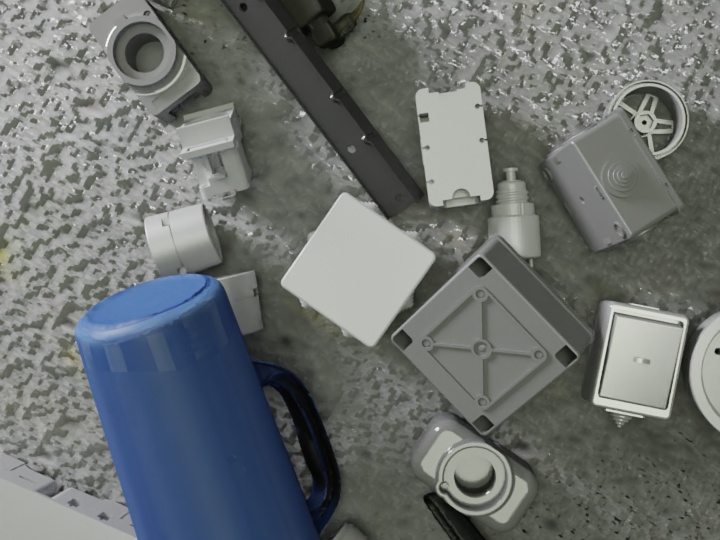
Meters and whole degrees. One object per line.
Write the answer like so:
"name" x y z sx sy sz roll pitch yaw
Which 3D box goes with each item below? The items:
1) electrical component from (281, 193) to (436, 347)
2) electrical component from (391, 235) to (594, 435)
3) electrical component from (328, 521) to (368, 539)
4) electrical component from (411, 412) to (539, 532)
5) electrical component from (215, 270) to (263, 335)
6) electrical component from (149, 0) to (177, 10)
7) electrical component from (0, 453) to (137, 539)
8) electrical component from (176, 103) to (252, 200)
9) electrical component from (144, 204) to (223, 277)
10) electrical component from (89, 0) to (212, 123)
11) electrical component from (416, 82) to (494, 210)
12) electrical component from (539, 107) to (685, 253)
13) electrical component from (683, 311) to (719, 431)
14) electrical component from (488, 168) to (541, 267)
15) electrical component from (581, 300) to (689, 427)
"electrical component" 0.000 0.000 0.845 0.100 0.048 0.099 35 92 3
"electrical component" 0.100 0.050 0.816 0.108 0.056 0.108 46 119 3
"electrical component" -0.003 0.232 0.847 0.055 0.045 0.045 40 92 4
"electrical component" 0.088 0.156 0.834 0.095 0.059 0.053 34 92 3
"electrical component" -0.106 0.029 0.850 0.055 0.055 0.047 -12 93 4
"electrical component" -0.162 -0.267 0.851 0.061 0.062 0.096 26 92 3
"electrical component" -0.263 0.222 0.857 0.186 0.060 0.105 23 91 4
"electrical component" -0.112 -0.092 0.844 0.042 0.081 0.063 -13 111 4
"electrical component" -0.139 -0.022 0.853 0.047 0.055 0.055 -18 89 0
"electrical component" -0.166 -0.168 0.854 0.050 0.056 0.089 -36 88 3
"electrical component" 0.073 -0.095 0.837 0.050 0.056 0.089 -7 89 4
"electrical component" 0.186 -0.064 0.810 0.048 0.100 0.099 -31 88 -10
"electrical component" 0.300 0.076 0.819 0.108 0.060 0.108 0 90 4
"electrical component" 0.120 -0.040 0.842 0.040 0.040 0.078 -3 90 4
"electrical component" 0.210 0.075 0.825 0.062 0.061 0.096 11 91 4
